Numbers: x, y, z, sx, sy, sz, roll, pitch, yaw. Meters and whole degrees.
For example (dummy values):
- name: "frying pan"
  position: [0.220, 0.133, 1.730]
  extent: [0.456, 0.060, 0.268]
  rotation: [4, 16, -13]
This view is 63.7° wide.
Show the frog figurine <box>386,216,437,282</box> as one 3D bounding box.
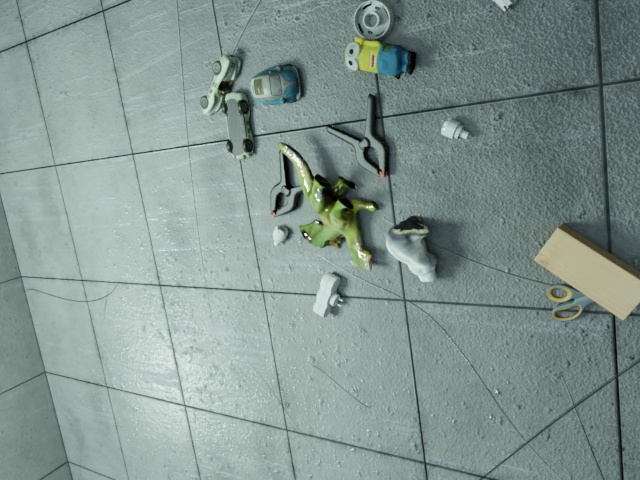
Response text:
- name: "frog figurine"
  position: [0.233, 0.036, 1.313]
  extent: [0.139, 0.123, 0.157]
  rotation: [30, 134, 60]

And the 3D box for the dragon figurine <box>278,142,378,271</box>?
- name: "dragon figurine"
  position: [0.004, -0.072, 1.435]
  extent: [0.413, 0.124, 0.237]
  rotation: [41, 130, 14]
